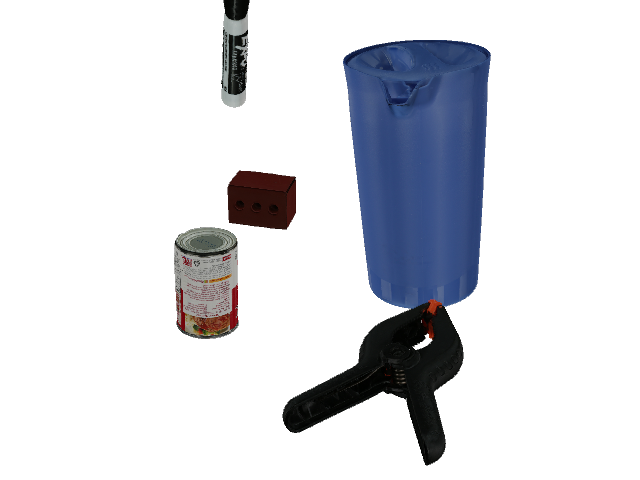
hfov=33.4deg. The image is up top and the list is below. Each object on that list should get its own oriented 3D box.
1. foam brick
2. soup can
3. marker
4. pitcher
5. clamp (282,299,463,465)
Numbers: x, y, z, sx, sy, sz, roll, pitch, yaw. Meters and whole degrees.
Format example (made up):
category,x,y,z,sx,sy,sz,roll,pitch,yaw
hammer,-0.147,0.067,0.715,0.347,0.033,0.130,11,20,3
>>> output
category,x,y,z,sx,sy,sz,roll,pitch,yaw
foam brick,-0.073,-0.051,1.333,0.078,0.053,0.051,7,28,12
soup can,-0.122,0.045,1.148,0.068,0.102,0.068,1,25,-1
marker,-0.061,-0.141,0.766,0.020,0.020,0.121,0,-32,-6
pitcher,0.098,-0.067,1.021,0.149,0.243,0.145,-16,27,-26
clamp,0.065,0.102,0.789,0.120,0.039,0.171,20,41,29
